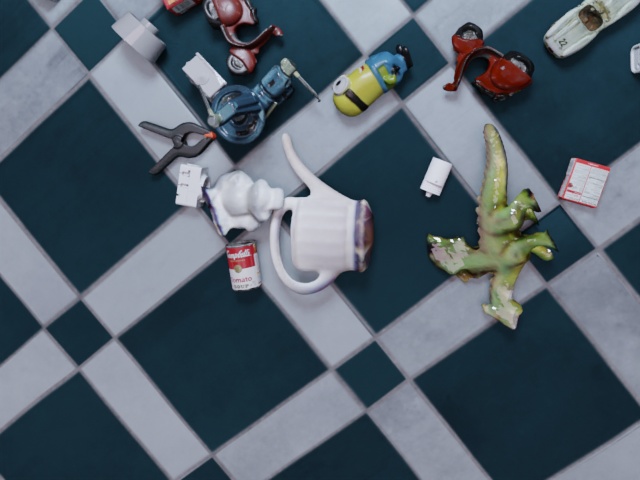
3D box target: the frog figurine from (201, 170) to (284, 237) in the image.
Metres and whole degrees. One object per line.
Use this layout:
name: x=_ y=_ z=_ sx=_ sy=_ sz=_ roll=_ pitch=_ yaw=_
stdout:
frog figurine: x=-0.155 y=-0.087 z=1.105 sx=0.159 sy=0.138 sz=0.122 roll=-19 pitch=-10 yaw=3

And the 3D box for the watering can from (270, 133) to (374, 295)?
watering can: x=0.003 y=-0.055 z=1.100 sx=0.224 sy=0.348 sz=0.104 roll=2 pitch=0 yaw=8

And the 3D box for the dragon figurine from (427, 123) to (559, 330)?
dragon figurine: x=0.338 y=-0.009 z=1.071 sx=0.241 sy=0.409 sz=0.123 roll=-26 pitch=3 yaw=17
